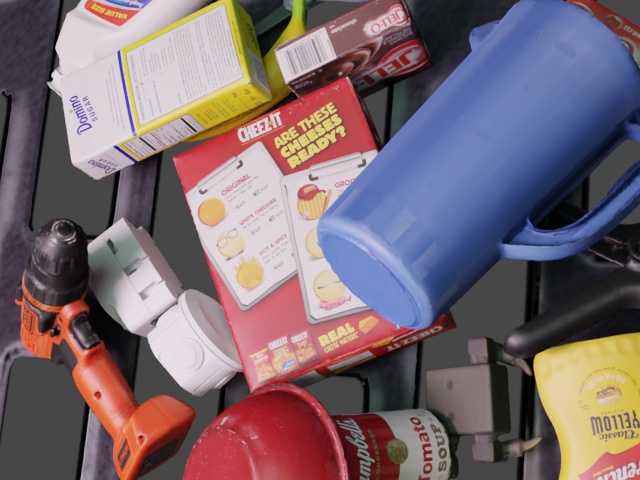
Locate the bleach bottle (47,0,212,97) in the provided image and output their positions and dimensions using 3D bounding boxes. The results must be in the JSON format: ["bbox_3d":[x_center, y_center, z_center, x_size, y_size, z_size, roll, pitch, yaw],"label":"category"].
[{"bbox_3d":[-0.151,-0.223,0.968,0.103,0.068,0.251,44,95,21],"label":"bleach bottle"}]

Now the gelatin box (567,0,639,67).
[{"bbox_3d":[0.217,-0.146,0.850,0.089,0.030,0.073,39,91,21],"label":"gelatin box"}]

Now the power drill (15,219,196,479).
[{"bbox_3d":[-0.176,0.090,0.855,0.057,0.185,0.188,-28,70,-30],"label":"power drill"}]

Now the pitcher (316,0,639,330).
[{"bbox_3d":[0.122,-0.047,0.763,0.242,0.149,0.145,-45,108,-18],"label":"pitcher"}]

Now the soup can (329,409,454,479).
[{"bbox_3d":[0.039,0.161,0.788,0.069,0.102,0.068,-3,86,58],"label":"soup can"}]

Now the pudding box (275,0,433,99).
[{"bbox_3d":[0.030,-0.150,0.879,0.113,0.090,0.039,-22,70,12],"label":"pudding box"}]

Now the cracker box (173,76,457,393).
[{"bbox_3d":[-0.006,0.001,0.865,0.164,0.072,0.214,-24,71,9],"label":"cracker box"}]

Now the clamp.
[{"bbox_3d":[0.231,0.012,0.791,0.210,0.036,0.164,-5,47,4],"label":"clamp"}]

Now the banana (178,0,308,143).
[{"bbox_3d":[-0.079,-0.130,0.938,0.198,0.037,0.070,-32,61,9],"label":"banana"}]

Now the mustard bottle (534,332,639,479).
[{"bbox_3d":[0.217,0.167,0.763,0.096,0.058,0.191,-11,75,10],"label":"mustard bottle"}]

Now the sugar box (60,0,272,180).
[{"bbox_3d":[-0.134,-0.128,0.912,0.176,0.048,0.093,-23,62,18],"label":"sugar box"}]

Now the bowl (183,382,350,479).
[{"bbox_3d":[-0.051,0.180,0.758,0.162,0.055,0.162,-15,70,48],"label":"bowl"}]

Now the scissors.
[{"bbox_3d":[-0.019,-0.230,0.952,0.202,0.016,0.096,-17,72,13],"label":"scissors"}]
